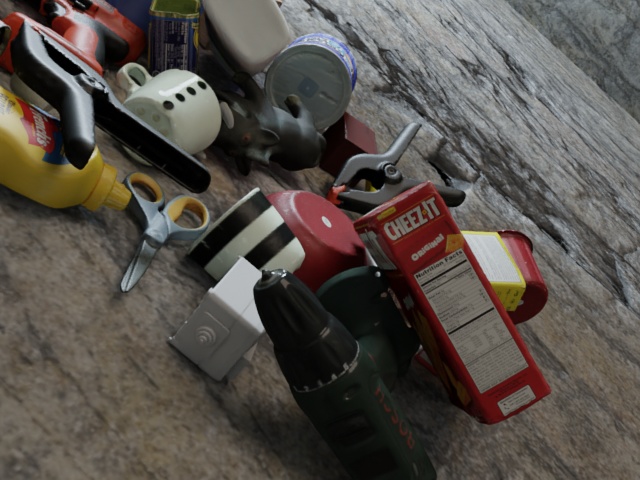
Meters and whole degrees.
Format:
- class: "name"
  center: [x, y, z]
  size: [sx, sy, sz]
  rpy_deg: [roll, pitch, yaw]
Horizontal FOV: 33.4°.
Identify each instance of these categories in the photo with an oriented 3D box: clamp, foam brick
- class: "clamp"
  center: [-0.198, -0.114, 0.878]
  size: [0.210, 0.036, 0.164]
  rpy_deg: [44, 15, 18]
- class: "clamp"
  center: [0.079, -0.081, 1.255]
  size: [0.171, 0.039, 0.120]
  rpy_deg: [-9, 57, -27]
- class: "foam brick"
  center: [0.035, -0.112, 1.315]
  size: [0.053, 0.051, 0.078]
  rpy_deg: [33, 26, -19]

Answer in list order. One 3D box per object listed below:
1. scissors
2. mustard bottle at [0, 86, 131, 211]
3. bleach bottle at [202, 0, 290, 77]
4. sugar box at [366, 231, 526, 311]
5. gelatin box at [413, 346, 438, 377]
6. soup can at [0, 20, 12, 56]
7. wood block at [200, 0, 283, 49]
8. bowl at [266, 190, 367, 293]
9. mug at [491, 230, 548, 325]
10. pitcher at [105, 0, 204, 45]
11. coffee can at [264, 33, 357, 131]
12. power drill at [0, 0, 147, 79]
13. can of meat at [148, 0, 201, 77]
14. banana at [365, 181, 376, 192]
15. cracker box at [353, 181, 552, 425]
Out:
- class: "scissors"
  center: [-0.156, -0.013, 0.916]
  size: [0.096, 0.016, 0.201]
  rpy_deg: [37, 23, 6]
- class: "mustard bottle"
  center: [-0.239, -0.076, 0.860]
  size: [0.191, 0.058, 0.096]
  rpy_deg: [30, 22, -23]
- class: "bleach bottle"
  center: [-0.095, -0.236, 1.215]
  size: [0.102, 0.068, 0.251]
  rpy_deg: [57, -7, -8]
- class: "sugar box"
  center: [0.126, 0.032, 1.154]
  size: [0.176, 0.048, 0.093]
  rpy_deg: [1, 40, -20]
- class: "gelatin box"
  center: [0.139, 0.116, 1.118]
  size: [0.073, 0.030, 0.089]
  rpy_deg: [39, 25, -4]
- class: "soup can"
  center: [-0.325, -0.188, 0.908]
  size: [0.102, 0.069, 0.068]
  rpy_deg: [40, 25, -2]
- class: "wood block"
  center: [-0.157, -0.345, 1.374]
  size: [0.206, 0.091, 0.090]
  rpy_deg: [51, 27, 19]
- class: "bowl"
  center: [-0.007, 0.001, 1.070]
  size: [0.162, 0.055, 0.162]
  rpy_deg: [32, 25, -18]
- class: "mug"
  center: [0.226, 0.056, 1.288]
  size: [0.117, 0.093, 0.081]
  rpy_deg: [69, 5, -47]
- class: "pitcher"
  center: [-0.147, -0.343, 1.205]
  size: [0.144, 0.243, 0.149]
  rpy_deg: [29, 21, -23]
- class: "coffee can"
  center: [-0.008, -0.195, 1.302]
  size: [0.103, 0.103, 0.140]
  rpy_deg: [38, 16, -6]
- class: "power drill"
  center: [-0.263, -0.215, 1.051]
  size: [0.184, 0.057, 0.187]
  rpy_deg: [33, 26, -17]
- class: "can of meat"
  center: [-0.155, -0.209, 1.132]
  size: [0.057, 0.084, 0.102]
  rpy_deg: [2, 22, -6]
- class: "banana"
  center: [0.111, -0.011, 1.260]
  size: [0.198, 0.037, 0.069]
  rpy_deg: [42, 47, 20]
- class: "cracker box"
  center: [0.114, 0.058, 0.990]
  size: [0.214, 0.072, 0.164]
  rpy_deg: [60, -4, 0]
